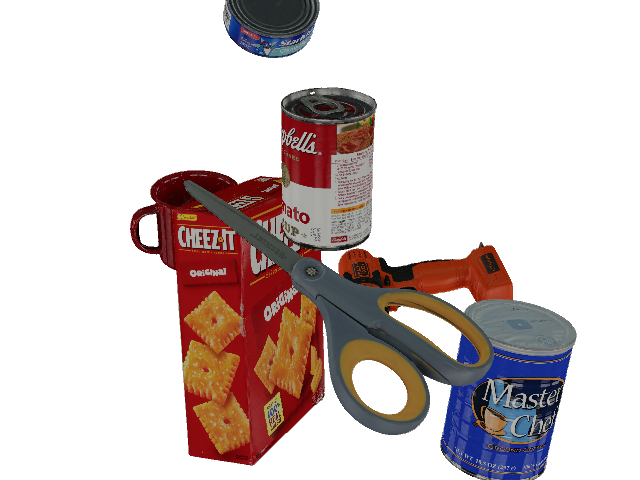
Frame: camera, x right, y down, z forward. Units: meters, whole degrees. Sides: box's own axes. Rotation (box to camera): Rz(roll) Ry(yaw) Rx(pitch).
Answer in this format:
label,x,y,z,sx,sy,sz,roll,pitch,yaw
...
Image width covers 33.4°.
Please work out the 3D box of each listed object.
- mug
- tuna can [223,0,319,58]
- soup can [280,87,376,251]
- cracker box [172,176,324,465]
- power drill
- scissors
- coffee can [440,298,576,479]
label,x,y,z,sx,sy,sz,roll,pitch,yaw
mug,-0.142,-0.016,1.123,0.117,0.081,0.093,-12,32,-22
tuna can,-0.046,-0.209,0.977,0.086,0.086,0.034,0,-30,-13
soup can,0.005,-0.052,0.774,0.068,0.102,0.068,0,27,0
cracker box,-0.054,0.063,0.929,0.072,0.214,0.164,5,15,22
power drill,0.115,0.060,1.192,0.187,0.057,0.184,-3,28,-3
scissors,-0.007,0.036,0.571,0.202,0.096,0.016,24,-39,11
coffee can,0.173,0.139,0.995,0.103,0.140,0.103,6,21,-3
